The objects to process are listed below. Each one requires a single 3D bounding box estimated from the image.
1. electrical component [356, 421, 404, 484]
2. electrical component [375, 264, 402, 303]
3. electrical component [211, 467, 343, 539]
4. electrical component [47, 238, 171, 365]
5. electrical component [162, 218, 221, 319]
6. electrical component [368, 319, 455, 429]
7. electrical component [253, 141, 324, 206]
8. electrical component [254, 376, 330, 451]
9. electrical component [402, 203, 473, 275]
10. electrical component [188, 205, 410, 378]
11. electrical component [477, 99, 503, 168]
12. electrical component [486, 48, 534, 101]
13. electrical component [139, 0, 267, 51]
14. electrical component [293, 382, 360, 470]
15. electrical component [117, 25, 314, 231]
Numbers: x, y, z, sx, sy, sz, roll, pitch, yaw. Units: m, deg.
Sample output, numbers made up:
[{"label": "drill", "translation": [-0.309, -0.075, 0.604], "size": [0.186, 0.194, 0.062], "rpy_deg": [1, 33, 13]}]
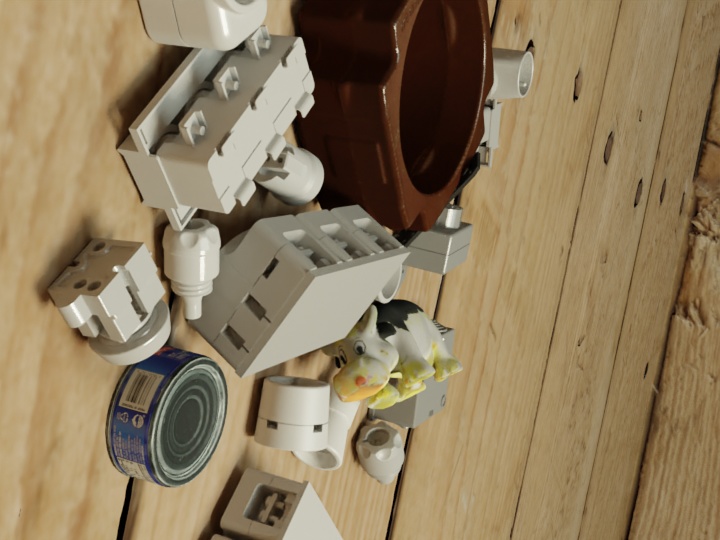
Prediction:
[{"label": "electrical component", "translation": [0.020, 0.175, 1.005], "size": [0.043, 0.043, 0.062], "rpy_deg": [-57, 149, -39]}, {"label": "electrical component", "translation": [0.000, 0.000, 0.867], "size": [0.045, 0.055, 0.045], "rpy_deg": [-39, 134, -55]}, {"label": "electrical component", "translation": [-0.062, 0.243, 0.831], "size": [0.105, 0.060, 0.186], "rpy_deg": [-64, 152, -30]}, {"label": "electrical component", "translation": [-0.134, 0.019, 0.593], "size": [0.066, 0.048, 0.055], "rpy_deg": [-57, 141, -39]}, {"label": "electrical component", "translation": [-0.104, 0.001, 0.664], "size": [0.035, 0.035, 0.061], "rpy_deg": [-37, 135, -57]}, {"label": "electrical component", "translation": [0.052, 0.098, 1.034], "size": [0.100, 0.048, 0.099], "rpy_deg": [-16, 115, -64]}, {"label": "electrical component", "translation": [-0.053, -0.069, 0.741], "size": [0.046, 0.040, 0.040], "rpy_deg": [29, 74, -59]}, {"label": "electrical component", "translation": [-0.050, 0.107, 0.808], "size": [0.055, 0.055, 0.047], "rpy_deg": [1, 96, -66]}, {"label": "electrical component", "translation": [0.075, -0.043, 1.007], "size": [0.083, 0.047, 0.075], "rpy_deg": [-26, 128, -68]}, {"label": "electrical component", "translation": [-0.041, 0.008, 0.742], "size": [0.089, 0.062, 0.150], "rpy_deg": [-53, 164, 22]}, {"label": "electrical component", "translation": [0.108, -0.141, 1.062], "size": [0.064, 0.042, 0.081], "rpy_deg": [-27, 124, -56]}, {"label": "electrical component", "translation": [0.114, -0.181, 1.012], "size": [0.079, 0.077, 0.043], "rpy_deg": [-50, 144, -46]}, {"label": "electrical component", "translation": [-0.087, -0.172, 0.593], "size": [0.053, 0.059, 0.095], "rpy_deg": [-53, 146, -44]}, {"label": "electrical component", "translation": [-0.025, 0.126, 0.886], "size": [0.044, 0.044, 0.065], "rpy_deg": [75, 30, -45]}, {"label": "electrical component", "translation": [-0.080, -0.091, 0.640], "size": [0.121, 0.063, 0.078], "rpy_deg": [-61, 150, -35]}]
